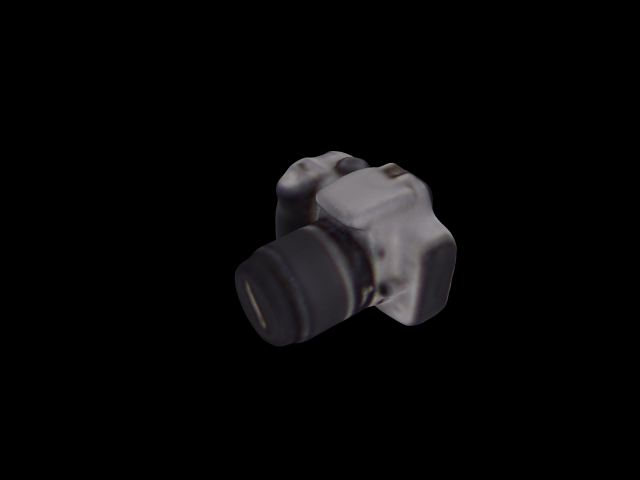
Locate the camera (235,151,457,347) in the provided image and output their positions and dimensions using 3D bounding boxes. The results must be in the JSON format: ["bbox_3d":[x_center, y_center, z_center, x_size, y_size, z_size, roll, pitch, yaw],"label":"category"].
[{"bbox_3d":[0.004,0.001,0.400,0.137,0.101,0.142,-25,45,-28],"label":"camera"}]
